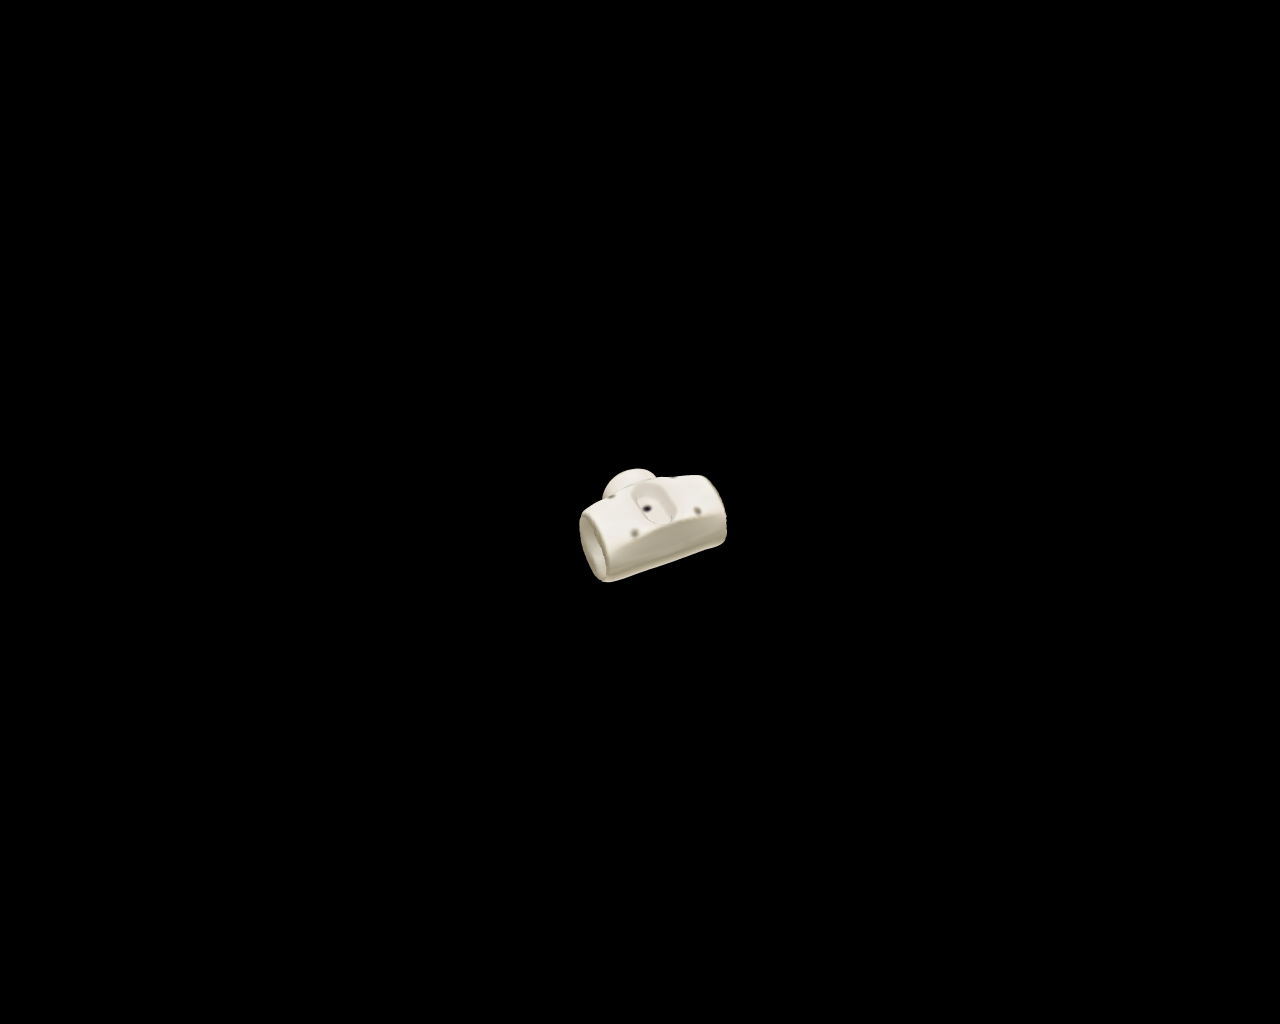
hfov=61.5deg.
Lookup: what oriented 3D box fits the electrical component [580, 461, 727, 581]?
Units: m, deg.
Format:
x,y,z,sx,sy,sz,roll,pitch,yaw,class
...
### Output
x,y,z,sx,sy,sz,roll,pitch,yaw,class
0.001,-0.003,0.650,0.077,0.043,0.079,-17,48,-16,electrical component
